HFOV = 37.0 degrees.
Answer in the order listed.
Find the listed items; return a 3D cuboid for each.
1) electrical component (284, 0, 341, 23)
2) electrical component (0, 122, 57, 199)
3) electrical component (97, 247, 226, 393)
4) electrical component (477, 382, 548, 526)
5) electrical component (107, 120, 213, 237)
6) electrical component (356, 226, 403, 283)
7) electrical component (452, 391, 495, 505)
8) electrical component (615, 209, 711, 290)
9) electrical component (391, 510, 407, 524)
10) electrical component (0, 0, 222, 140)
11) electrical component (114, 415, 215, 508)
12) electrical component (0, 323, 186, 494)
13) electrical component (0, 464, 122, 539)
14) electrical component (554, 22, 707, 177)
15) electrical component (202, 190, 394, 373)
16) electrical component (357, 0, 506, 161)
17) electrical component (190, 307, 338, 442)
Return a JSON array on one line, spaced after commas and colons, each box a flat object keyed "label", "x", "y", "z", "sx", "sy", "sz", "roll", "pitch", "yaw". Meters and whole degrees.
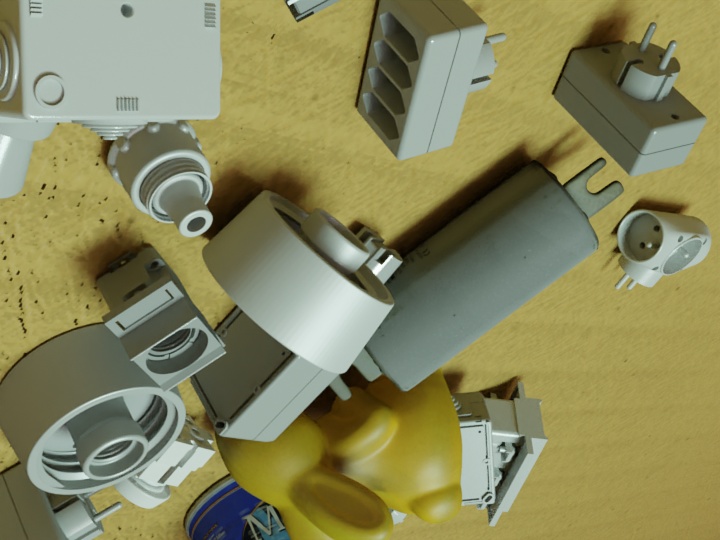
[{"label": "electrical component", "x": -0.017, "y": -0.141, "z": 0.499, "sx": 0.046, "sy": 0.040, "sz": 0.040, "roll": -29, "pitch": 148, "yaw": 1}, {"label": "electrical component", "x": -0.156, "y": -0.065, "z": 0.464, "sx": 0.045, "sy": 0.045, "sz": 0.055, "roll": 7, "pitch": 128, "yaw": -47}, {"label": "electrical component", "x": -0.114, "y": 0.026, "z": 0.603, "sx": 0.042, "sy": 0.063, "sz": 0.081, "roll": -34, "pitch": 148, "yaw": -5}, {"label": "electrical component", "x": 0.123, "y": 0.170, "z": 0.998, "sx": 0.063, "sy": 0.078, "sz": 0.121, "roll": 7, "pitch": 136, "yaw": -8}, {"label": "electrical component", "x": -0.094, "y": -0.043, "z": 0.533, "sx": 0.048, "sy": 0.062, "sz": 0.048, "roll": -24, "pitch": 146, "yaw": -17}, {"label": "electrical component", "x": 0.000, "y": 0.000, "z": 0.697, "sx": 0.046, "sy": 0.040, "sz": 0.040, "roll": -48, "pitch": 146, "yaw": 10}, {"label": "electrical component", "x": 0.078, "y": 0.144, "z": 0.906, "sx": 0.062, "sy": 0.061, "sz": 0.096, "roll": -6, "pitch": 112, "yaw": 0}, {"label": "electrical component", "x": 0.243, "y": -0.012, "z": 0.895, "sx": 0.077, "sy": 0.044, "sz": 0.079, "roll": 3, "pitch": 132, "yaw": -44}, {"label": "electrical component", "x": 0.019, "y": 0.201, "z": 0.955, "sx": 0.077, "sy": 0.044, "sz": 0.079, "roll": -43, "pitch": 123, "yaw": 12}, {"label": "electrical component", "x": -0.102, "y": -0.102, "z": 0.425, "sx": 0.100, "sy": 0.048, "sz": 0.099, "roll": -6, "pitch": 103, "yaw": -37}, {"label": "electrical component", "x": -0.138, "y": 0.127, "z": 0.729, "sx": 0.055, "sy": 0.048, "sz": 0.066, "roll": -49, "pitch": 146, "yaw": 7}, {"label": "electrical component", "x": -0.158, "y": 0.091, "z": 0.649, "sx": 0.108, "sy": 0.060, "sz": 0.108, "roll": -24, "pitch": 146, "yaw": -17}, {"label": "electrical component", "x": -0.190, "y": 0.162, "z": 0.690, "sx": 0.076, "sy": 0.083, "sz": 0.047, "roll": -30, "pitch": 147, "yaw": -9}, {"label": "electrical component", "x": 0.172, "y": -0.115, "z": 0.663, "sx": 0.047, "sy": 0.083, "sz": 0.075, "roll": -15, "pitch": 142, "yaw": -29}, {"label": "electrical component", "x": -0.029, "y": 0.000, "z": 0.611, "sx": 0.060, "sy": 0.108, "sz": 0.108, "roll": -49, "pitch": 146, "yaw": 9}, {"label": "electrical component", "x": 0.047, "y": -0.113, "z": 0.587, "sx": 0.076, "sy": 0.047, "sz": 0.083, "roll": -19, "pitch": 145, "yaw": -27}, {"label": "electrical component", "x": -0.056, "y": 0.058, "z": 0.699, "sx": 0.096, "sy": 0.061, "sz": 0.061, "roll": -47, "pitch": 146, "yaw": 17}]
